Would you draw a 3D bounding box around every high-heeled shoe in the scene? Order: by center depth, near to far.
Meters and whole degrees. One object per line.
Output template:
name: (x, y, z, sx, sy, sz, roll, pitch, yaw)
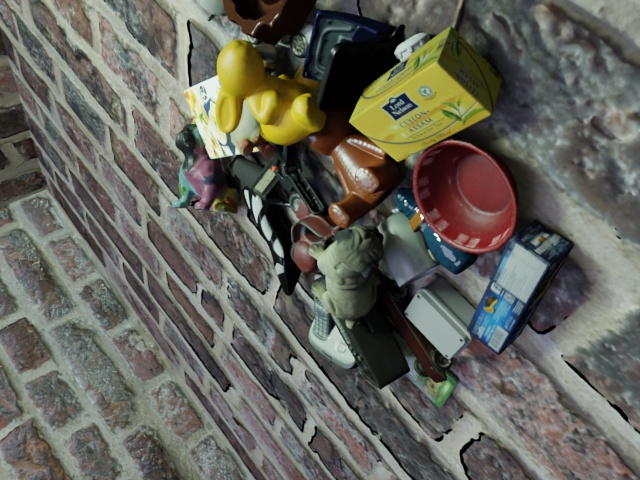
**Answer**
high-heeled shoe: (-0.114, -0.002, 1.181, 0.145, 0.086, 0.248, 14, 112, 27)

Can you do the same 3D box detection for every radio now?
radio: (0.073, 0.156, 1.017, 0.229, 0.073, 0.131, 63, 169, -1)

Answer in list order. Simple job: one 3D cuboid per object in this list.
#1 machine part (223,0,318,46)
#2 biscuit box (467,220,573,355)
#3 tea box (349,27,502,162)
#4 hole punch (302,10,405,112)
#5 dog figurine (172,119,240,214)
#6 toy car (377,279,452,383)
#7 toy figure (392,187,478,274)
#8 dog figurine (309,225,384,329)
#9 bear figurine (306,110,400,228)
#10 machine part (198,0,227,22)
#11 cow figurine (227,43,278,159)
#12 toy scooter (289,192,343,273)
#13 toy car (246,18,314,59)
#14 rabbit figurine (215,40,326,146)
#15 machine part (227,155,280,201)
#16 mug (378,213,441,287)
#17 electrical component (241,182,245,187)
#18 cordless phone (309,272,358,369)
machine part: (-0.065, -0.372, 0.773, 0.179, 0.056, 0.179, -7, 79, 40)
biscuit box: (0.267, 0.071, 0.734, 0.059, 0.063, 0.202, 40, 144, 28)
tea box: (0.129, -0.175, 0.678, 0.098, 0.068, 0.170, 34, 153, -20)
hole punch: (0.041, -0.250, 0.747, 0.092, 0.116, 0.142, 61, 150, 33)
dog figurine: (-0.260, -0.175, 1.255, 0.109, 0.191, 0.219, 9, 94, 34)
toy car: (0.168, 0.158, 0.958, 0.202, 0.053, 0.089, 57, 154, 13)
toy figure: (0.169, -0.019, 0.804, 0.154, 0.064, 0.057, 53, -174, 19)
dog figurine: (0.054, 0.064, 0.854, 0.190, 0.121, 0.172, 176, 71, -81)
bear figurine: (0.032, -0.136, 0.843, 0.196, 0.132, 0.120, 49, 131, 8)
machine part: (-0.150, -0.455, 0.881, 0.079, 0.079, 0.243, 55, 150, 8)
cow figurine: (-0.118, -0.256, 0.946, 0.127, 0.085, 0.194, 40, 125, 37)
toy scooter: (-0.002, -0.003, 1.051, 0.135, 0.075, 0.183, 25, 130, 43)
toy car: (-0.045, -0.327, 0.836, 0.202, 0.073, 0.056, 31, 135, 39)
rabbit figurine: (-0.090, -0.229, 0.815, 0.162, 0.122, 0.173, -14, 145, 36)
machine part: (-0.138, -0.138, 1.130, 0.139, 0.084, 0.039, 30, 178, 35)
mug: (0.136, 0.014, 0.869, 0.107, 0.081, 0.109, 65, 159, 11)
electrical component: (-0.153, -0.128, 1.210, 0.063, 0.021, 0.093, 41, 143, 27)
cordless phone: (0.042, 0.161, 1.118, 0.147, 0.089, 0.184, 28, 132, 42)
